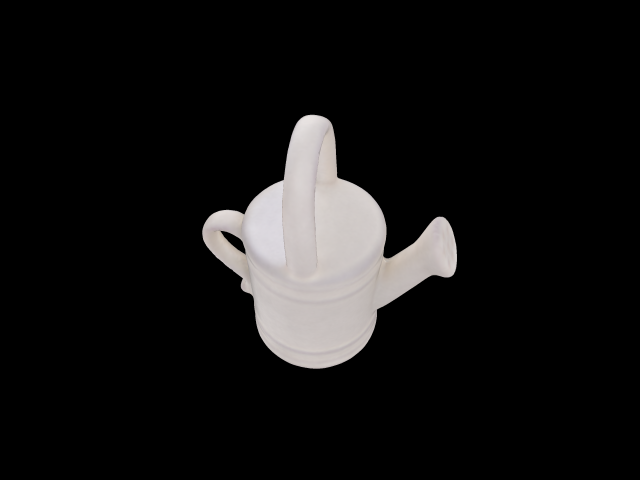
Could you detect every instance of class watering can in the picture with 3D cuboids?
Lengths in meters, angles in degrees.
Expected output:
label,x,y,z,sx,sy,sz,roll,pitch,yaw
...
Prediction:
label,x,y,z,sx,sy,sz,roll,pitch,yaw
watering can,0.004,0.000,0.401,0.173,0.194,0.101,-8,51,-6
